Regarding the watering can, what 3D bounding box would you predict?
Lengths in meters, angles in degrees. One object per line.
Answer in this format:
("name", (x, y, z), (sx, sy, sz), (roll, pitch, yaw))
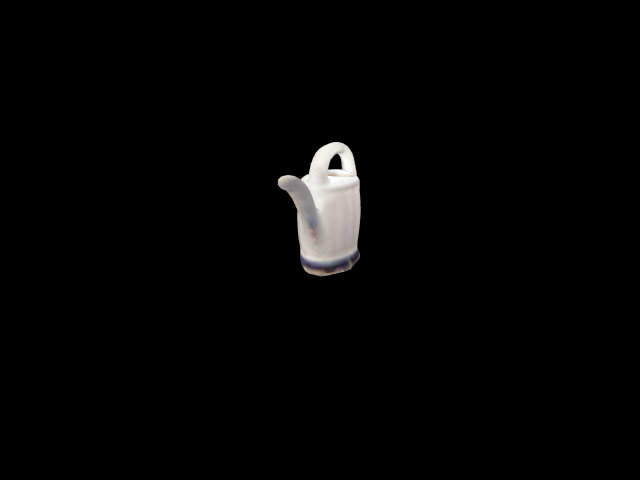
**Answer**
("watering can", (0.003, -0.043, 0.850), (0.104, 0.221, 0.352), (5, 17, 18))
